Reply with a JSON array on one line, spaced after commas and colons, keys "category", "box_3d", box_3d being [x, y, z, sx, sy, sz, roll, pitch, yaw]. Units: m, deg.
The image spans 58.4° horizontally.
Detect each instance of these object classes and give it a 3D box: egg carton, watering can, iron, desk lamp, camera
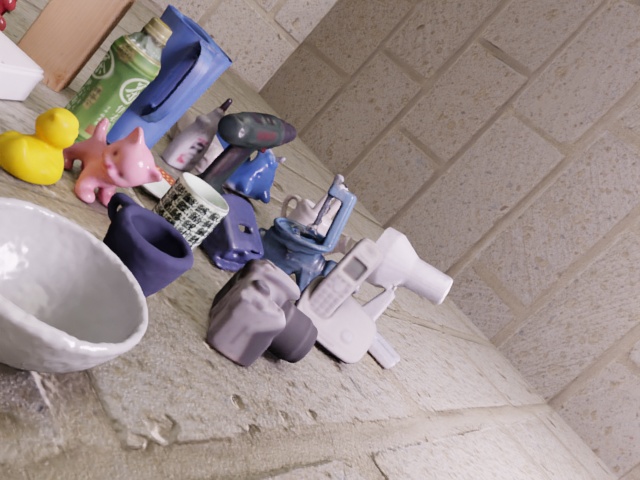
[{"category": "egg carton", "box_3d": [-0.269, -0.210, 1.245, 0.108, 0.069, 0.150, 34, 15, -41]}, {"category": "watering can", "box_3d": [-0.005, -0.035, 1.208, 0.173, 0.194, 0.101, 43, 11, -5]}, {"category": "iron", "box_3d": [-0.187, -0.206, 1.331, 0.257, 0.141, 0.119, 50, 13, 28]}, {"category": "desk lamp", "box_3d": [0.146, 0.111, 1.149, 0.203, 0.213, 0.118, 46, 11, 13]}, {"category": "camera", "box_3d": [-0.063, 0.101, 0.746, 0.137, 0.100, 0.143, 40, 12, -16]}]

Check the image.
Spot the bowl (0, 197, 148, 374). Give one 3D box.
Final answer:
[{"category": "bowl", "box_3d": [-0.224, 0.046, 0.449, 0.168, 0.074, 0.167, 42, 11, -10]}]

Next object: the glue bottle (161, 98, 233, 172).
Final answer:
[{"category": "glue bottle", "box_3d": [-0.230, -0.211, 1.117, 0.037, 0.173, 0.078, 47, 12, 19]}]

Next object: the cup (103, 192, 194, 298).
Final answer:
[{"category": "cup", "box_3d": [-0.200, 0.017, 0.589, 0.117, 0.095, 0.092, 47, 12, 18]}]

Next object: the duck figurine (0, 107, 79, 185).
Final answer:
[{"category": "duck figurine", "box_3d": [-0.324, -0.118, 0.673, 0.077, 0.086, 0.104, 43, 11, -4]}]

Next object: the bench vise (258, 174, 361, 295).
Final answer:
[{"category": "bench vise", "box_3d": [0.008, -0.001, 1.060, 0.208, 0.219, 0.121, 39, 12, -24]}]

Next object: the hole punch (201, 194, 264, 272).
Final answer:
[{"category": "hole punch", "box_3d": [-0.136, -0.010, 0.922, 0.101, 0.091, 0.109, 48, 12, 21]}]

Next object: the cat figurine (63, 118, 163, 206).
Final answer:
[{"category": "cat figurine", "box_3d": [-0.267, -0.106, 0.747, 0.127, 0.117, 0.067, 49, 12, 24]}]

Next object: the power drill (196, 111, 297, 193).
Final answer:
[{"category": "power drill", "box_3d": [-0.155, -0.168, 1.132, 0.075, 0.208, 0.230, 46, 11, 13]}]

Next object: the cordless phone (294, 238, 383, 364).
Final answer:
[{"category": "cordless phone", "box_3d": [0.056, 0.100, 0.950, 0.148, 0.185, 0.094, 41, 11, -11]}]

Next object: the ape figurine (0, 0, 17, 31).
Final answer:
[{"category": "ape figurine", "box_3d": [-0.518, -0.374, 0.917, 0.076, 0.092, 0.077, 39, 12, -24]}]
